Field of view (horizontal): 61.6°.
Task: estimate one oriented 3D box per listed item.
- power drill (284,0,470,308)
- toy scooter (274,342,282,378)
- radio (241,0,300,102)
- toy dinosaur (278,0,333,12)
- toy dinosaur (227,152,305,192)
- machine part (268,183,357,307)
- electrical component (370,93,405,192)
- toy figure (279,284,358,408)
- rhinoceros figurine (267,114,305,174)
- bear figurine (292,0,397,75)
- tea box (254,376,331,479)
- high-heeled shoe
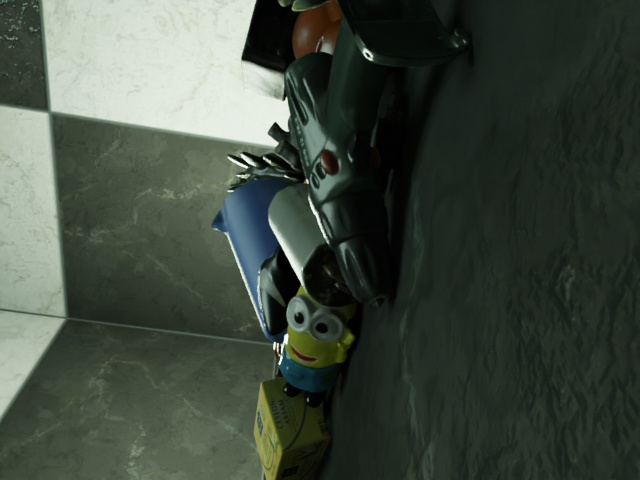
[{"bbox_3d":[0.036,-0.087,0.413,0.207,0.086,0.232,102,154,-61],"label":"power drill"},{"bbox_3d":[-0.053,0.245,1.041,0.184,0.075,0.135,-109,27,-71],"label":"toy scooter"},{"bbox_3d":[-0.057,-0.342,0.815,0.131,0.073,0.229,135,148,-83],"label":"radio"},{"bbox_3d":[0.036,-0.343,0.589,0.405,0.192,0.131,-58,-24,-57],"label":"toy dinosaur"},{"bbox_3d":[-0.061,-0.121,1.027,0.472,0.198,0.105,-1,92,53],"label":"toy dinosaur"},{"bbox_3d":[-0.002,-0.001,0.577,0.243,0.079,0.079,-128,44,-61],"label":"machine part"},{"bbox_3d":[0.063,-0.094,0.516,0.063,0.021,0.094,-95,13,-72],"label":"electrical component"},{"bbox_3d":[-0.005,0.114,0.631,0.089,0.082,0.180,-86,3,-51],"label":"toy figure"},{"bbox_3d":[0.002,-0.120,0.632,0.073,0.112,0.190,-54,16,15],"label":"rhinoceros figurine"},{"bbox_3d":[0.042,-0.212,0.598,0.196,0.132,0.120,-125,39,-56],"label":"bear figurine"},{"bbox_3d":[-0.043,0.263,0.727,0.169,0.068,0.098,101,152,-47],"label":"tea box"},{"bbox_3d":[-0.001,-0.002,0.690,0.145,0.086,0.249,-39,30,46],"label":"high-heeled shoe"}]
